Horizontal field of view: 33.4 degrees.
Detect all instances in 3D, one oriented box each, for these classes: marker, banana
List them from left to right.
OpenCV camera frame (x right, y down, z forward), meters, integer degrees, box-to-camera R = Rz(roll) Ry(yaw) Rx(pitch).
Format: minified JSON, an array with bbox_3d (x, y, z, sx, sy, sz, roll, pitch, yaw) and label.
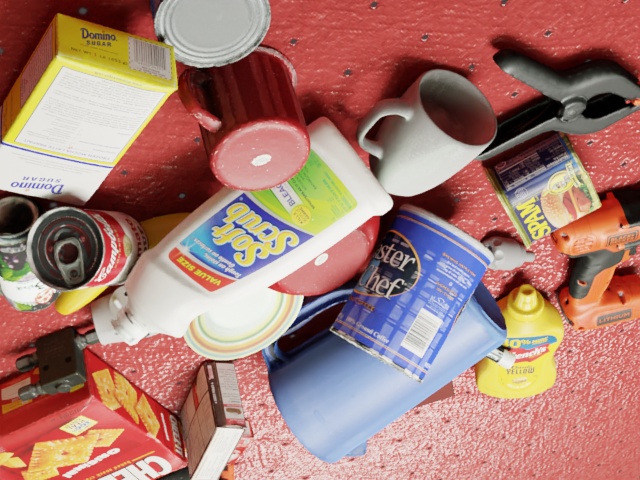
[{"bbox_3d":[-0.153,0.016,0.963,0.198,0.069,0.037,-12,174,9],"label":"banana"},{"bbox_3d":[0.163,0.110,1.198,0.121,0.020,0.020,28,130,-7],"label":"marker"}]

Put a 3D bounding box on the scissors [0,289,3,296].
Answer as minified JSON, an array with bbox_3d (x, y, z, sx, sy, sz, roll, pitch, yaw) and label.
[{"bbox_3d":[-0.325,-0.007,0.905,0.096,0.016,0.202,-6,141,-13],"label":"scissors"}]

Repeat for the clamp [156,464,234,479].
[{"bbox_3d":[-0.190,0.318,1.327,0.210,0.036,0.164,-16,148,18],"label":"clamp"}]

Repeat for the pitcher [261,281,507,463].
[{"bbox_3d":[0.066,0.116,1.135,0.243,0.145,0.149,-36,151,17],"label":"pitcher"}]

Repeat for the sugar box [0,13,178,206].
[{"bbox_3d":[-0.187,-0.092,0.803,0.093,0.048,0.177,12,148,-32],"label":"sugar box"}]

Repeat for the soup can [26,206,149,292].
[{"bbox_3d":[-0.193,0.007,0.898,0.068,0.068,0.102,-26,174,11],"label":"soup can"}]

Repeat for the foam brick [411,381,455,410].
[{"bbox_3d":[0.114,0.163,1.260,0.078,0.053,0.051,-17,143,0],"label":"foam brick"}]

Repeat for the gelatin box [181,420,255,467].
[{"bbox_3d":[-0.134,0.246,1.284,0.089,0.030,0.073,8,137,-28],"label":"gelatin box"}]

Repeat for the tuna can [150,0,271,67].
[{"bbox_3d":[-0.081,-0.170,0.782,0.086,0.034,0.086,-11,142,-9],"label":"tuna can"}]

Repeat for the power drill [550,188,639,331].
[{"bbox_3d":[0.335,0.016,1.161,0.184,0.057,0.187,-11,140,-3],"label":"power drill"}]

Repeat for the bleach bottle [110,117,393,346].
[{"bbox_3d":[-0.066,0.008,0.907,0.251,0.102,0.068,-38,-179,1],"label":"bleach bottle"}]

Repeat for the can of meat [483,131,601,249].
[{"bbox_3d":[0.216,-0.049,1.032,0.084,0.057,0.102,-29,142,10],"label":"can of meat"}]

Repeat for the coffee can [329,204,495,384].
[{"bbox_3d":[0.088,0.051,1.018,0.102,0.103,0.140,35,83,-46],"label":"coffee can"}]

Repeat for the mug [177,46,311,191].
[{"bbox_3d":[-0.063,-0.097,0.841,0.093,0.081,0.117,-39,138,26],"label":"mug"}]

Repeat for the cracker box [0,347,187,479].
[{"bbox_3d":[-0.266,0.216,1.162,0.164,0.072,0.213,-24,143,9],"label":"cracker box"}]

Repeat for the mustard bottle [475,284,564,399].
[{"bbox_3d":[0.232,0.113,1.238,0.096,0.058,0.191,-3,141,3],"label":"mustard bottle"}]

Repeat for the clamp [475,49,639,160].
[{"bbox_3d":[0.214,-0.131,0.945,0.171,0.039,0.120,-14,148,-9],"label":"clamp"}]

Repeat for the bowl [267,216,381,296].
[{"bbox_3d":[-0.007,0.001,0.993,0.162,0.055,0.162,-14,138,-13],"label":"bowl"}]

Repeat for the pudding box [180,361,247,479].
[{"bbox_3d":[-0.120,0.201,1.186,0.039,0.090,0.114,2,138,-23],"label":"pudding box"}]
